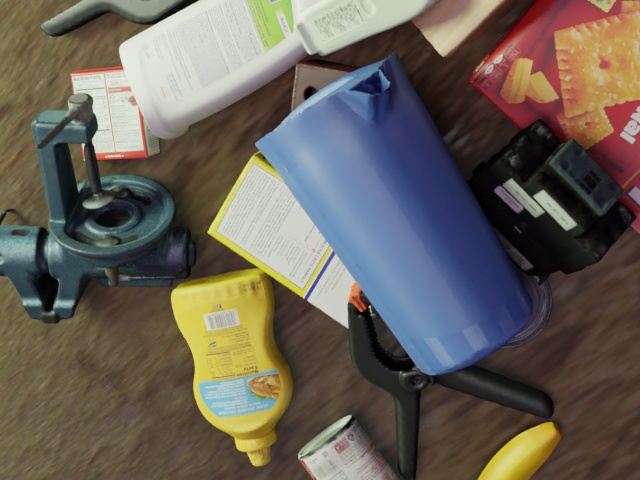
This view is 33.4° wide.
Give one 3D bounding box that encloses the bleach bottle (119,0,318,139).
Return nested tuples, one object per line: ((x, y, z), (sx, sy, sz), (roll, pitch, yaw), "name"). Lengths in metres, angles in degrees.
((-0.052, -0.183, 0.951), (0.251, 0.068, 0.102), (-21, 93, 21), "bleach bottle")

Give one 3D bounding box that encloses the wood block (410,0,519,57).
((0.149, -0.245, 0.812), (0.090, 0.090, 0.206), (50, 135, 1), "wood block")

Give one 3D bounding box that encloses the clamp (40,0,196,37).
((-0.189, -0.254, 0.995), (0.172, 0.039, 0.120), (0, 108, 15), "clamp")

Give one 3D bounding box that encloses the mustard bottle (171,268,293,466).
((-0.077, 0.128, 1.037), (0.096, 0.058, 0.191), (-11, 99, 7), "mustard bottle")

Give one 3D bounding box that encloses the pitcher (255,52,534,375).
((0.062, -0.016, 0.864), (0.145, 0.149, 0.243), (-31, 96, 20), "pitcher")

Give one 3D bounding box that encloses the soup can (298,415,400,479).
((0.034, 0.228, 1.017), (0.069, 0.068, 0.102), (-37, 89, 23), "soup can")

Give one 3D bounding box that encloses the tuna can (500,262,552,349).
((0.160, 0.051, 0.937), (0.086, 0.033, 0.086), (0, 97, 4), "tuna can")

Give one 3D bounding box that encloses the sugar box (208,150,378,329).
((-0.007, 0.001, 0.989), (0.176, 0.048, 0.093), (34, 112, 5), "sugar box")

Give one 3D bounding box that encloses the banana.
((0.170, 0.253, 0.996), (0.069, 0.037, 0.198), (9, 108, -2), "banana")

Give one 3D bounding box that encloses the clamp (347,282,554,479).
((0.086, 0.127, 0.971), (0.165, 0.036, 0.210), (-39, 105, 24), "clamp")

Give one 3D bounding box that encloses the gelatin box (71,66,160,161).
((-0.197, -0.123, 1.034), (0.073, 0.030, 0.089), (-1, 103, 21), "gelatin box")

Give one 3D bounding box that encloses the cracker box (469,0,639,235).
((0.252, -0.121, 0.854), (0.214, 0.072, 0.164), (43, 113, 5), "cracker box")

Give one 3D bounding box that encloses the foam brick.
((0.021, -0.127, 0.944), (0.078, 0.051, 0.053), (12, 107, 16), "foam brick")
